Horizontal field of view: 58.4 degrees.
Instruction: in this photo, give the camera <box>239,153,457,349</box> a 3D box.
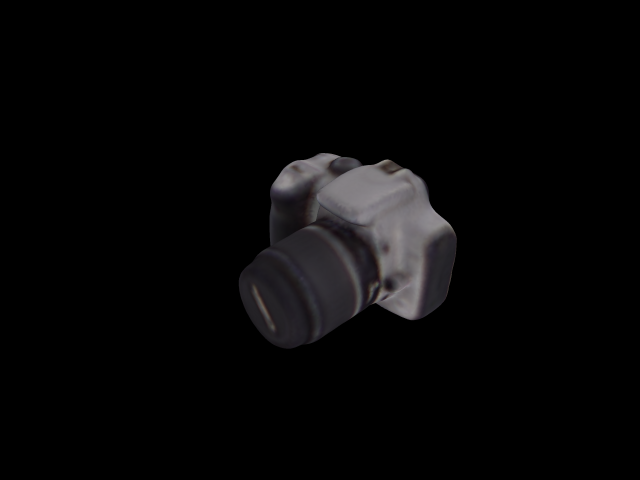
[{"bbox_3d":[0.004,0.001,0.400,0.137,0.101,0.142,-29,46,-33],"label":"camera"}]
